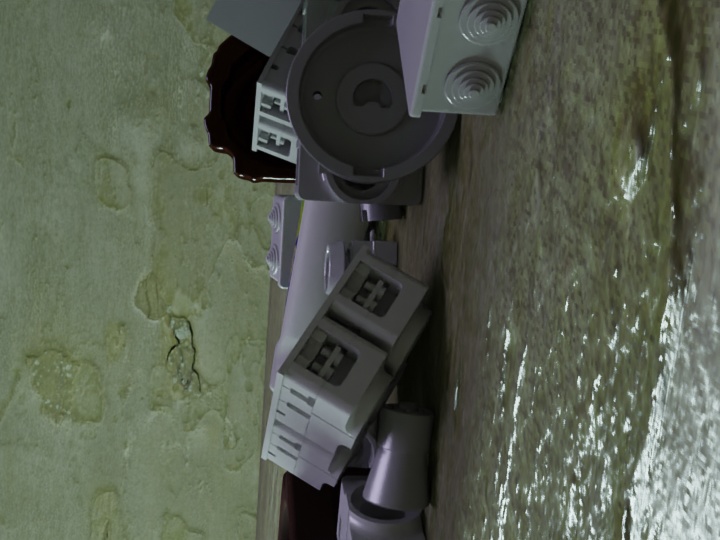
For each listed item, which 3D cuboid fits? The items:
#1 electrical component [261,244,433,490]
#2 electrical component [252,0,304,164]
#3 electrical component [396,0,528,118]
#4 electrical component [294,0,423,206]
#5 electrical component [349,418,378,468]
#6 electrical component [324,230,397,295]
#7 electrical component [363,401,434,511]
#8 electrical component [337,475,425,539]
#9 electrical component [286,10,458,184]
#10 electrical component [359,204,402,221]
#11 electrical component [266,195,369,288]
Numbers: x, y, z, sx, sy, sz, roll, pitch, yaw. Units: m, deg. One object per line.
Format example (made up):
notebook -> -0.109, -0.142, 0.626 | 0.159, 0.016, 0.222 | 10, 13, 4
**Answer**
electrical component -> -0.011, 0.078, 0.753 | 0.105, 0.060, 0.186 | -56, -7, -26
electrical component -> -0.035, -0.200, 1.000 | 0.105, 0.060, 0.186 | 106, -174, -62
electrical component -> 0.052, -0.139, 0.565 | 0.099, 0.048, 0.099 | 100, 169, -46
electrical component -> 0.001, -0.124, 0.792 | 0.062, 0.089, 0.150 | -154, 67, -82
electrical component -> -0.015, 0.153, 0.958 | 0.059, 0.054, 0.095 | -114, 28, -73
electrical component -> 0.000, 0.000, 0.888 | 0.048, 0.055, 0.066 | 131, 141, -78
electrical component -> 0.028, 0.119, 0.703 | 0.044, 0.044, 0.065 | -150, 67, -81
electrical component -> 0.014, 0.183, 0.744 | 0.089, 0.050, 0.055 | -107, 20, -67
electrical component -> 0.007, -0.106, 0.693 | 0.060, 0.108, 0.108 | 120, 152, -87
electrical component -> 0.016, -0.063, 0.857 | 0.040, 0.040, 0.046 | -153, 60, -82
electrical component -> -0.041, -0.029, 1.055 | 0.048, 0.100, 0.099 | -153, 65, -67
